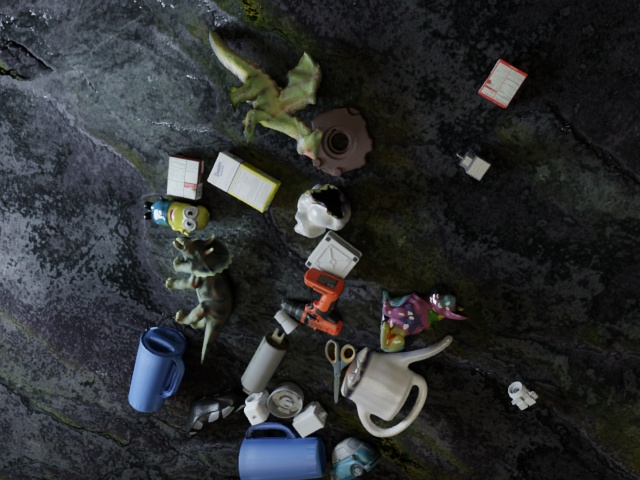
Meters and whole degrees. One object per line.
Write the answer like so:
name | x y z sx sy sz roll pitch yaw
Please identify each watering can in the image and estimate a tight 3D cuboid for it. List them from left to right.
watering can | 0.198 0.367 1.409 0.225 0.104 0.346 28 95 3

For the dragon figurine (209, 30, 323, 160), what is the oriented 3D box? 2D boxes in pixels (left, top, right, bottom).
dragon figurine | -0.111 -0.380 1.274 0.242 0.122 0.412 -22 86 7

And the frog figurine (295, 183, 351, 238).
frog figurine | 0.004 -0.068 1.345 0.137 0.125 0.156 23 145 -4
